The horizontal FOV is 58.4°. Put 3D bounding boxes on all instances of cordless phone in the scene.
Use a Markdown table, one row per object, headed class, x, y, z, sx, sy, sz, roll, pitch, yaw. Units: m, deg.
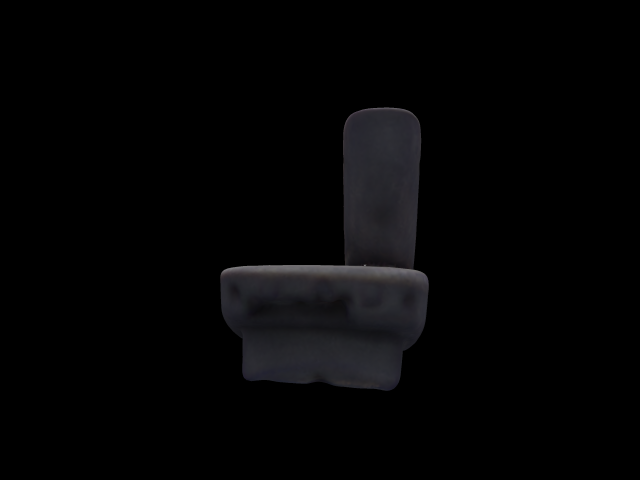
| class | x | y | z | sx | sy | sz | roll | pitch | yaw |
| --- | --- | --- | --- | --- | --- | --- | --- | --- | --- |
| cordless phone | 0.004 | 0.001 | 0.400 | 0.147 | 0.185 | 0.094 | 0 | 17 | 0 |
